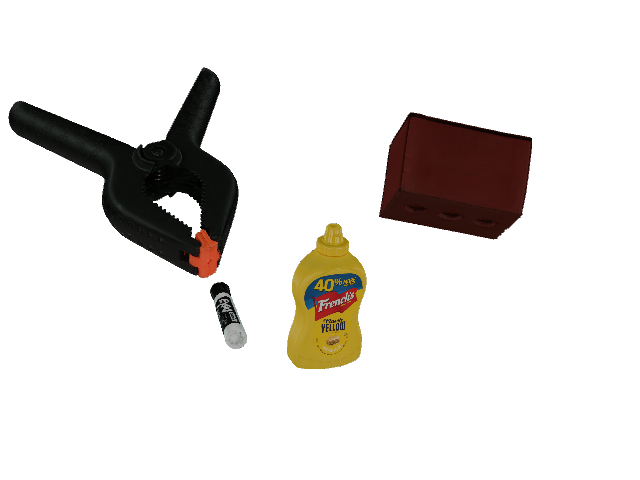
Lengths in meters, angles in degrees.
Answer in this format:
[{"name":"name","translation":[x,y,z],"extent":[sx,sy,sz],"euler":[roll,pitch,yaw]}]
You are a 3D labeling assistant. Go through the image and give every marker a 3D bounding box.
[{"name":"marker","translation":[-0.084,0.065,0.962],"extent":[0.020,0.020,0.121],"euler":[0,18,-13]}]

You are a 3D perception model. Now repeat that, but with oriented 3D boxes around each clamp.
[{"name":"clamp","translation":[-0.110,-0.056,0.767],"extent":[0.164,0.036,0.210],"euler":[-21,49,-26]}]

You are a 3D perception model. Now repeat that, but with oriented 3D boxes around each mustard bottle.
[{"name":"mustard bottle","translation":[0.011,0.069,1.361],"extent":[0.096,0.192,0.058],"euler":[-5,25,-19]}]

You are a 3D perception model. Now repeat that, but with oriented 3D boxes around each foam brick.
[{"name":"foam brick","translation":[0.081,-0.038,0.646],"extent":[0.078,0.051,0.053],"euler":[11,-19,-7]}]
